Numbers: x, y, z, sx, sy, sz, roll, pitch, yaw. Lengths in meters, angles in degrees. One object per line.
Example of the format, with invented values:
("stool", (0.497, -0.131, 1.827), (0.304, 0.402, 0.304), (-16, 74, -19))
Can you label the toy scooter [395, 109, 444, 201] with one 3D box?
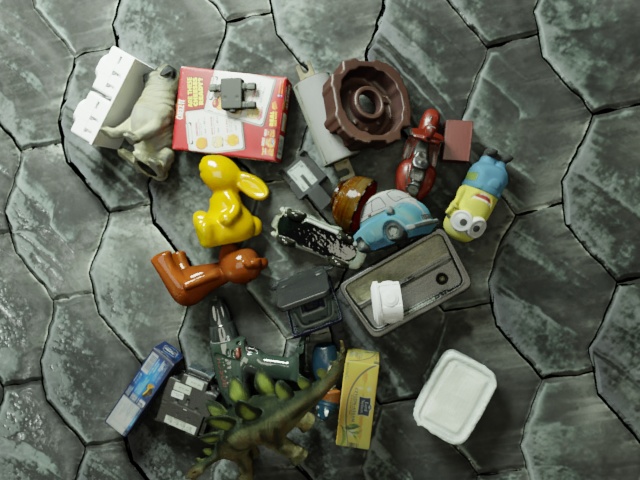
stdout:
("toy scooter", (0.189, -0.155, 0.996), (0.075, 0.135, 0.183), (14, 97, 4))

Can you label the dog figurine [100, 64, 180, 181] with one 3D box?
("dog figurine", (-0.319, -0.236, 1.090), (0.121, 0.172, 0.190), (23, 65, 21))

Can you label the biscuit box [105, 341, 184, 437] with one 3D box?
("biscuit box", (-0.371, 0.314, 1.140), (0.059, 0.063, 0.202), (36, 97, 5))

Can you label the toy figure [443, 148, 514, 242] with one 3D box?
("toy figure", (0.299, -0.081, 1.015), (0.082, 0.089, 0.180), (24, 88, 19))

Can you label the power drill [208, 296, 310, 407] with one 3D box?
("power drill", (-0.125, 0.227, 1.093), (0.207, 0.086, 0.231), (-2, 95, 4))

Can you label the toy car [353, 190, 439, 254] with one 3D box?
("toy car", (0.130, -0.039, 0.988), (0.162, 0.109, 0.103), (-21, 80, 47))

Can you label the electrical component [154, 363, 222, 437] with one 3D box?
("electrical component", (-0.269, 0.333, 1.131), (0.115, 0.058, 0.134), (22, 96, 4))

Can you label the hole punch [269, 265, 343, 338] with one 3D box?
("hole punch", (-0.021, 0.119, 1.061), (0.142, 0.116, 0.092), (-23, 118, 7))

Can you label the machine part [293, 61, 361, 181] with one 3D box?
("machine part", (0.014, -0.231, 1.043), (0.079, 0.079, 0.243), (-22, 90, 9))

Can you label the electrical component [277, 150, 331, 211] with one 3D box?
("electrical component", (-0.020, -0.114, 1.070), (0.075, 0.048, 0.119), (-44, 88, 9))

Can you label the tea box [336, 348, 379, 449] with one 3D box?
("tea box", (0.076, 0.310, 1.063), (0.068, 0.098, 0.169), (8, 93, 6))

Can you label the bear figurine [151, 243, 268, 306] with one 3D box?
("bear figurine", (-0.213, 0.049, 1.073), (0.196, 0.120, 0.132), (-28, 86, 7))

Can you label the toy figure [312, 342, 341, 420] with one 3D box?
("toy figure", (0.015, 0.286, 1.085), (0.058, 0.064, 0.154), (-3, 94, 5))

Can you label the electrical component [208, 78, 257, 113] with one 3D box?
("electrical component", (-0.166, -0.273, 1.019), (0.094, 0.021, 0.063), (2, 92, 8))

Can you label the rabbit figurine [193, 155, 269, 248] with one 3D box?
("rabbit figurine", (-0.180, -0.083, 1.051), (0.162, 0.122, 0.173), (-11, 100, -3))

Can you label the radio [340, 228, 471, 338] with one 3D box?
("radio", (0.167, 0.084, 1.046), (0.230, 0.073, 0.131), (-31, 89, 10))

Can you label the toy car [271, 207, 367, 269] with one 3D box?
("toy car", (-0.002, -0.003, 1.073), (0.202, 0.056, 0.073), (22, 103, 7))

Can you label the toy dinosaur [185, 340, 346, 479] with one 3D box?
("toy dinosaur", (-0.103, 0.344, 1.033), (0.471, 0.105, 0.198), (-36, 117, 17))

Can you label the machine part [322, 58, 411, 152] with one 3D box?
("machine part", (0.087, -0.251, 1.005), (0.179, 0.056, 0.179), (4, 80, -23))
